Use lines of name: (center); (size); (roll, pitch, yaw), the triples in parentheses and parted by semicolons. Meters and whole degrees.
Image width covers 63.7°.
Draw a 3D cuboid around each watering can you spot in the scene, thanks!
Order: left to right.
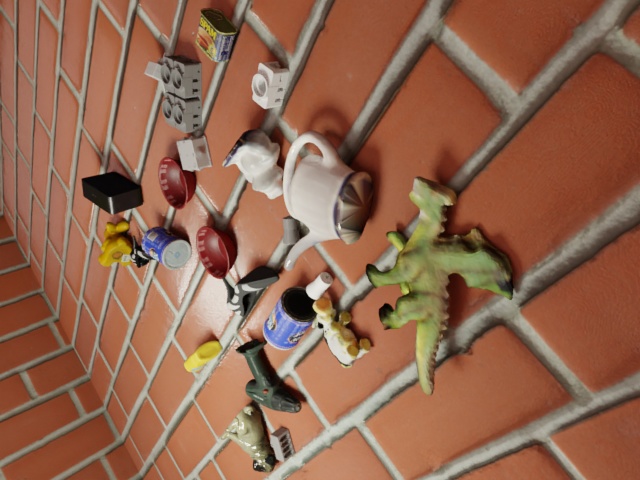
watering can: (0.003, -0.055, 1.099); (0.226, 0.105, 0.341); (26, 123, 38)

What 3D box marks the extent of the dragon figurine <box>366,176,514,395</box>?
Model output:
dragon figurine: (0.226, 0.084, 0.928); (0.241, 0.123, 0.409); (-17, 95, 41)

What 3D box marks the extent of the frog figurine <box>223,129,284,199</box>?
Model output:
frog figurine: (-0.136, -0.181, 1.225); (0.158, 0.126, 0.135); (33, 130, -15)
